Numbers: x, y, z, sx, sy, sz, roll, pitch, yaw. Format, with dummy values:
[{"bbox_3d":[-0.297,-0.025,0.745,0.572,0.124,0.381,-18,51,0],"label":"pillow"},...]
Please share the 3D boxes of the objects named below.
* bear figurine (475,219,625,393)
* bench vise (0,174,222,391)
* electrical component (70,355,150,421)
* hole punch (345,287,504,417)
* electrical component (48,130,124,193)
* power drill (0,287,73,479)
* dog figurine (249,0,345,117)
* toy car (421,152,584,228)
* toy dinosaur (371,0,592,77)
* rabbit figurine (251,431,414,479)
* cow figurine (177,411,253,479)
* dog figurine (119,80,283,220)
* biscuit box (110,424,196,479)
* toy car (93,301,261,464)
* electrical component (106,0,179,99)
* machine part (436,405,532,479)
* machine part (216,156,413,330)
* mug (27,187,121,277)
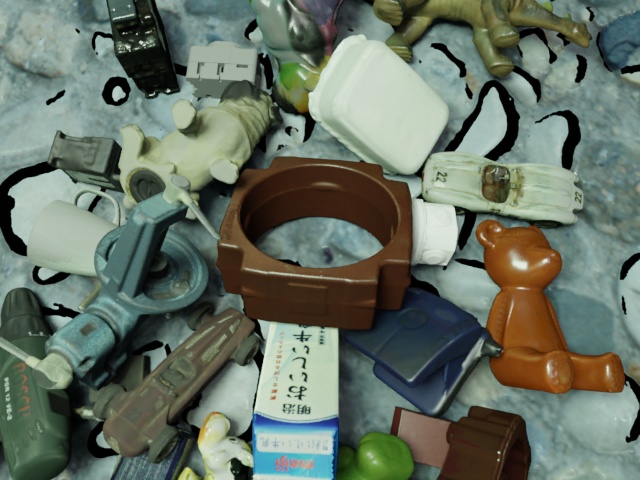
[{"bbox_3d":[0.248,0.067,0.605,0.120,0.132,0.195,11,78,-25],"label":"bear figurine"},{"bbox_3d":[-0.191,0.037,0.540,0.129,0.240,0.223,42,36,11],"label":"bench vise"},{"bbox_3d":[-0.239,0.162,0.616,0.078,0.045,0.102,4,75,2],"label":"electrical component"},{"bbox_3d":[0.105,0.109,0.583,0.116,0.092,0.142,-53,39,-9],"label":"hole punch"},{"bbox_3d":[-0.265,-0.093,0.670,0.119,0.074,0.047,8,76,6],"label":"electrical component"},{"bbox_3d":[-0.373,0.187,0.587,0.207,0.085,0.232,-34,57,-11],"label":"power drill"},{"bbox_3d":[-0.003,-0.264,0.674,0.191,0.108,0.219,-29,94,26],"label":"dog figurine"},{"bbox_3d":[0.228,-0.063,0.672,0.202,0.056,0.073,9,75,3],"label":"toy car"},{"bbox_3d":[0.139,-0.346,0.731,0.472,0.105,0.198,17,69,5],"label":"toy dinosaur"},{"bbox_3d":[-0.007,0.259,0.534,0.170,0.159,0.121,10,62,-21],"label":"rabbit figurine"},{"bbox_3d":[-0.104,0.273,0.572,0.098,0.068,0.167,17,79,-13],"label":"cow figurine"},{"bbox_3d":[-0.142,-0.112,0.659,0.172,0.190,0.121,-18,108,20],"label":"dog figurine"},{"bbox_3d":[-0.204,0.296,0.572,0.063,0.059,0.202,21,75,5],"label":"biscuit box"},{"bbox_3d":[-0.148,0.144,0.586,0.089,0.053,0.202,32,53,18],"label":"toy car"},{"bbox_3d":[-0.231,-0.265,0.687,0.058,0.134,0.115,-16,73,-5],"label":"electrical component"},{"bbox_3d":[0.158,0.255,0.527,0.056,0.179,0.179,6,72,34],"label":"machine part"},{"bbox_3d":[-0.001,-0.002,0.599,0.201,0.087,0.201,5,44,4],"label":"machine part"},{"bbox_3d":[-0.275,-0.004,0.649,0.107,0.081,0.109,21,69,-6],"label":"mug"}]
